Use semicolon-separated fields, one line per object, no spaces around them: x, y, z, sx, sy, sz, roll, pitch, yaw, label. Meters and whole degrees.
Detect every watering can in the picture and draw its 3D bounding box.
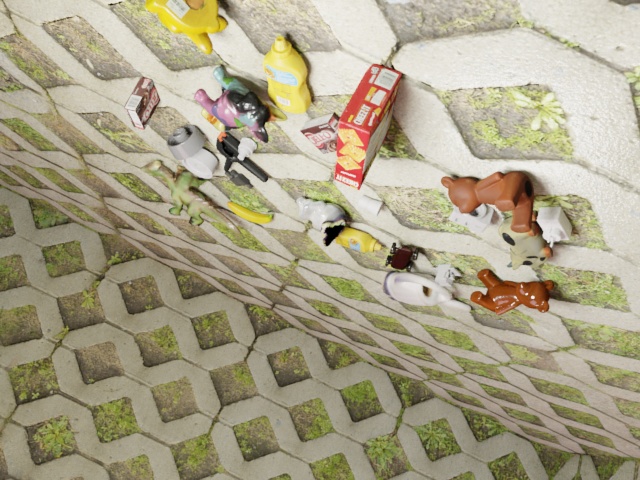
0.358;0.183;1.770;0.224;0.105;0.343;2;158;45;watering can

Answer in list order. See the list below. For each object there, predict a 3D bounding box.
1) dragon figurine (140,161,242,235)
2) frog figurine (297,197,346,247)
-0.452;-0.167;1.859;0.410;0.125;0.238;25;149;-1;dragon figurine
0.005;-0.080;1.597;0.162;0.122;0.135;54;-178;32;frog figurine
